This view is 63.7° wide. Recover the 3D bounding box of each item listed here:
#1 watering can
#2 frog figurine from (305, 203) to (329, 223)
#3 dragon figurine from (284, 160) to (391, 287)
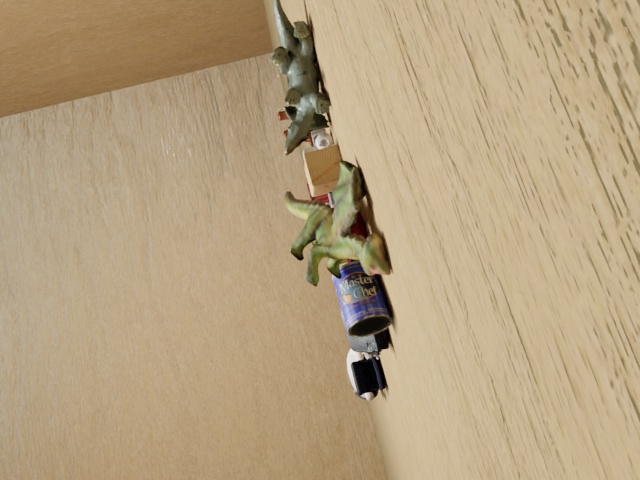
[{"bbox_3d":[0.147,0.450,1.937,0.104,0.356,0.219,-14,-44,-2],"label":"watering can"},{"bbox_3d":[0.006,-0.096,1.912,0.124,0.157,0.138,-18,22,-36],"label":"frog figurine"},{"bbox_3d":[0.028,-0.057,1.099,0.122,0.238,0.419,8,37,-36],"label":"dragon figurine"}]
